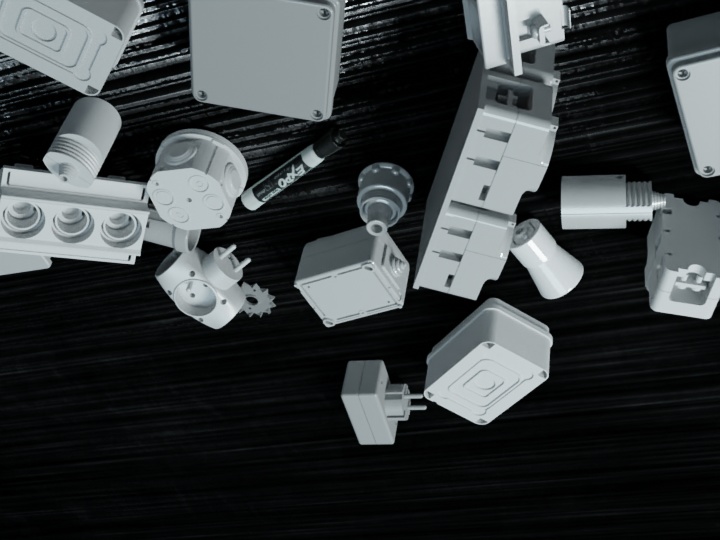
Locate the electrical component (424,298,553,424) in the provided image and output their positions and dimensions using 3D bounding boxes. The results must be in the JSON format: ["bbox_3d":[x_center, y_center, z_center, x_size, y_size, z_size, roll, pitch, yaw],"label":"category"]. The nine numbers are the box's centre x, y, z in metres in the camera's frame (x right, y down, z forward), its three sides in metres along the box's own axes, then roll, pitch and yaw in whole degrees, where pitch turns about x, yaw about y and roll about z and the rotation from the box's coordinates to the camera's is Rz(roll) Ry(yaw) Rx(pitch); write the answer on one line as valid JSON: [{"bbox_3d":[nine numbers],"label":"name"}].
[{"bbox_3d":[0.121,0.087,1.022,0.078,0.057,0.113,28,134,-16],"label":"electrical component"}]

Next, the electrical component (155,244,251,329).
[{"bbox_3d":[-0.137,0.005,1.005,0.079,0.044,0.077,-37,112,24],"label":"electrical component"}]

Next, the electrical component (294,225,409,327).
[{"bbox_3d":[0.000,0.000,0.957,0.096,0.061,0.061,-16,130,26],"label":"electrical component"}]

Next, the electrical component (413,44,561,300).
[{"bbox_3d":[0.097,-0.077,0.823,0.060,0.105,0.186,14,137,-2],"label":"electrical component"}]

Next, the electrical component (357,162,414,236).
[{"bbox_3d":[0.018,-0.055,0.895,0.048,0.062,0.048,7,136,6],"label":"electrical component"}]

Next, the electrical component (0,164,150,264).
[{"bbox_3d":[-0.251,-0.052,0.930,0.121,0.063,0.078,6,119,-24],"label":"electrical component"}]

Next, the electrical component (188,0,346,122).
[{"bbox_3d":[-0.068,-0.174,0.796,0.109,0.056,0.108,10,137,3],"label":"electrical component"}]

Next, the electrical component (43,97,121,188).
[{"bbox_3d":[-0.231,-0.102,0.890,0.043,0.081,0.043,7,136,6],"label":"electrical component"}]

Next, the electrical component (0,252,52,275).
[{"bbox_3d":[-0.337,-0.044,0.998,0.100,0.048,0.099,-8,133,20],"label":"electrical component"}]

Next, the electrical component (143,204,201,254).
[{"bbox_3d":[-0.171,-0.039,0.973,0.046,0.040,0.040,13,137,7],"label":"electrical component"}]

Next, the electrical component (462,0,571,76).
[{"bbox_3d":[0.101,-0.204,0.719,0.063,0.078,0.121,-16,133,-2],"label":"electrical component"}]

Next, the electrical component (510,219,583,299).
[{"bbox_3d":[0.156,-0.012,0.925,0.044,0.044,0.065,-26,120,33],"label":"electrical component"}]

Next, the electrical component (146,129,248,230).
[{"bbox_3d":[-0.139,-0.076,0.918,0.080,0.051,0.080,7,136,6],"label":"electrical component"}]

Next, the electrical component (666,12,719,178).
[{"bbox_3d":[0.282,-0.130,0.762,0.109,0.056,0.108,-11,132,23],"label":"electrical component"}]

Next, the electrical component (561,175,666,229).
[{"bbox_3d":[0.204,-0.055,0.866,0.081,0.043,0.043,0,135,14],"label":"electrical component"}]

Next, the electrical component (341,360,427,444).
[{"bbox_3d":[0.029,0.135,1.101,0.076,0.047,0.083,-3,134,16],"label":"electrical component"}]

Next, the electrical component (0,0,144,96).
[{"bbox_3d":[-0.229,-0.195,0.811,0.113,0.057,0.078,26,135,-15],"label":"electrical component"}]

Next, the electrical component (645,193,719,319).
[{"bbox_3d":[0.262,-0.009,0.867,0.050,0.089,0.055,9,137,4],"label":"electrical component"}]
